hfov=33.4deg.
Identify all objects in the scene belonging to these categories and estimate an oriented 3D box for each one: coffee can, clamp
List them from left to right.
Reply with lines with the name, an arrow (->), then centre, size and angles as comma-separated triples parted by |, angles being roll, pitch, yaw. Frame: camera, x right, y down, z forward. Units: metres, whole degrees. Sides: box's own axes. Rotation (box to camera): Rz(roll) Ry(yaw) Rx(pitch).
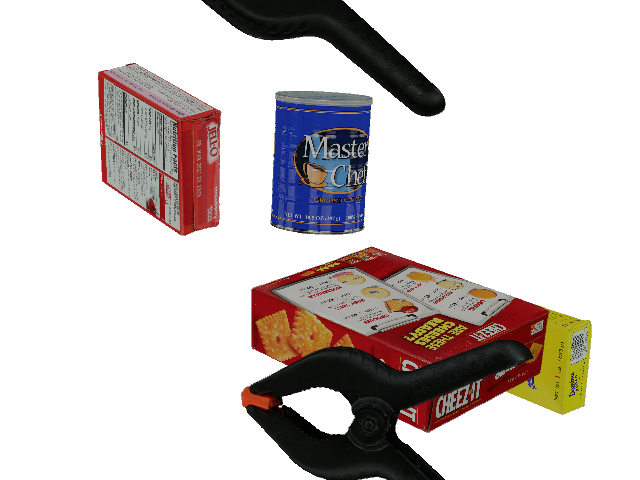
coffee can -> 0.000, -0.085, 1.135 | 0.103, 0.140, 0.103 | 3, 12, -1
clamp -> 0.000, -0.167, 0.750 | 0.210, 0.164, 0.036 | 5, -28, -9
clamp -> 0.037, 0.116, 0.623 | 0.172, 0.120, 0.039 | 0, -9, 20

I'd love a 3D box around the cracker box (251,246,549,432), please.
cracker box -> 0.067, 0.081, 0.954 | 0.163, 0.072, 0.214 | -18, 28, -42

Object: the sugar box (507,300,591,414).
sugar box -> 0.196, 0.108, 1.116 | 0.048, 0.093, 0.177 | -11, 19, -42

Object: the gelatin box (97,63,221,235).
gelatin box -> -0.094, -0.054, 0.620 | 0.030, 0.073, 0.089 | -22, 38, -37
